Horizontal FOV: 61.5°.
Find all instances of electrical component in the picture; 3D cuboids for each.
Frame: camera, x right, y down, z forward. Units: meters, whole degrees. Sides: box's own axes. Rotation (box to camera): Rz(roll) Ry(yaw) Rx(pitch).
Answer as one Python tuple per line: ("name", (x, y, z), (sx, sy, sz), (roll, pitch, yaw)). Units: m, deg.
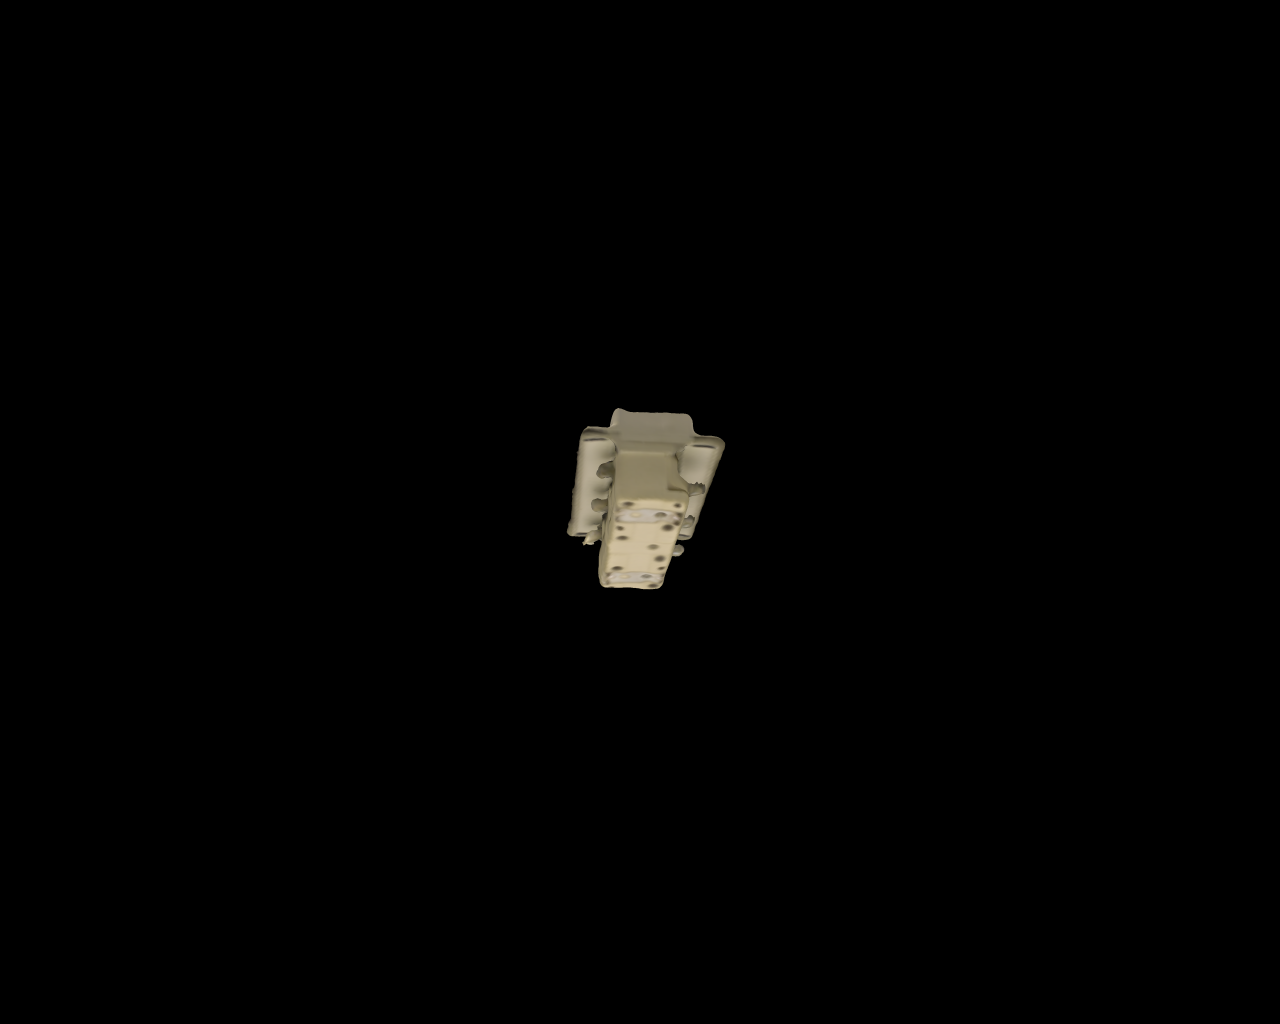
("electrical component", (0.001, -0.003, 0.650), (0.079, 0.063, 0.121), (4, -29, -6))
